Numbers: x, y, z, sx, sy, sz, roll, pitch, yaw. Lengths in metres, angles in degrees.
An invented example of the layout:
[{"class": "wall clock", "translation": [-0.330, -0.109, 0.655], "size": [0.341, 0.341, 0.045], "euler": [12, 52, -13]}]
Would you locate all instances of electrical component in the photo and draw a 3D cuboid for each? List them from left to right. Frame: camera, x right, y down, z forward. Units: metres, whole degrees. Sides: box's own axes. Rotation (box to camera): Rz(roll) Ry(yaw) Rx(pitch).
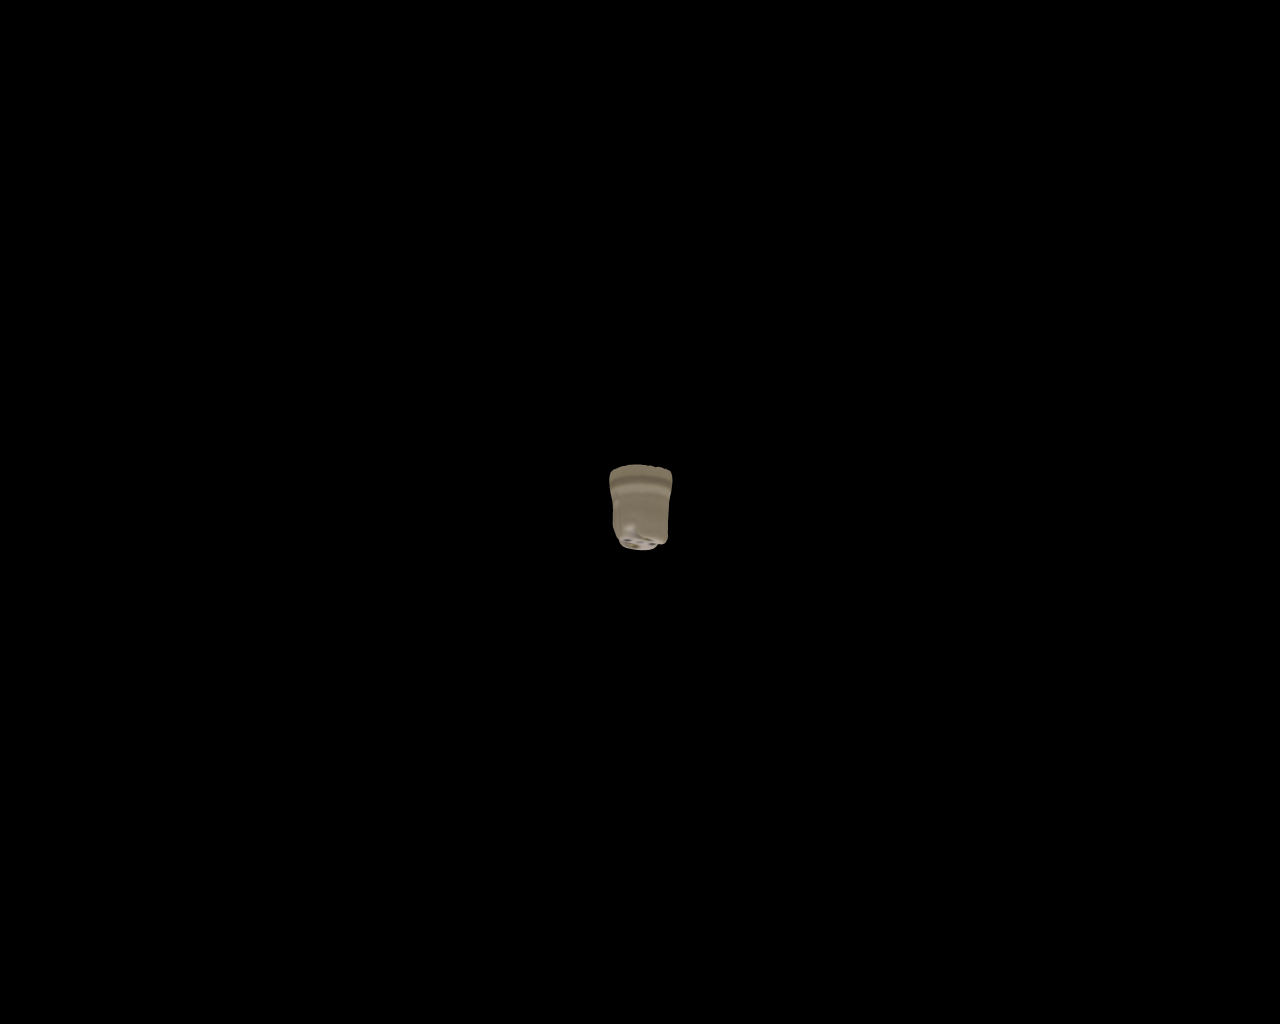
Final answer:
[{"class": "electrical component", "translation": [0.001, -0.003, 0.650], "size": [0.040, 0.046, 0.040], "euler": [0, -16, 0]}]
